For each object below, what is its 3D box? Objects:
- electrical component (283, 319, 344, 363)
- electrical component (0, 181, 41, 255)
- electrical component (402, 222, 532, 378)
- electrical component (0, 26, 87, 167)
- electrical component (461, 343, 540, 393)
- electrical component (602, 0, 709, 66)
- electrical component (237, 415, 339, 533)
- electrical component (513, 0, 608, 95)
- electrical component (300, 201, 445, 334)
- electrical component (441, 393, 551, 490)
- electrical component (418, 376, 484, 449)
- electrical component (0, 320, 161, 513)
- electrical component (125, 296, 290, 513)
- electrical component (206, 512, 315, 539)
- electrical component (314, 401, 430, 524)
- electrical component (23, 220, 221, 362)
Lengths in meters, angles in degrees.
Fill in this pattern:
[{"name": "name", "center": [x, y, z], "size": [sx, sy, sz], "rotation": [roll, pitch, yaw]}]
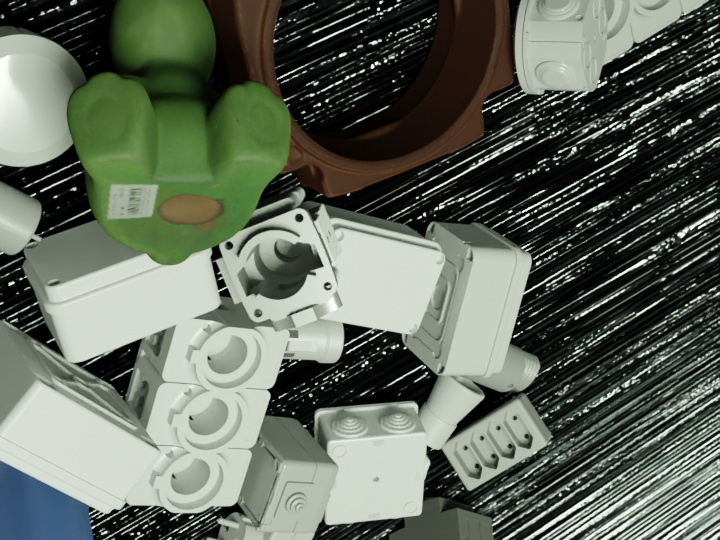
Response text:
[{"name": "electrical component", "center": [-0.041, 0.052, 0.838], "size": [0.046, 0.040, 0.040], "rotation": [3, 110, -25]}, {"name": "electrical component", "center": [-0.239, -0.040, 0.678], "size": [0.078, 0.040, 0.040], "rotation": [31, 95, -36]}, {"name": "electrical component", "center": [0.086, 0.024, 0.874], "size": [0.057, 0.078, 0.113], "rotation": [3, 110, -28]}, {"name": "electrical component", "center": [-0.210, -0.108, 0.657], "size": [0.080, 0.051, 0.080], "rotation": [-12, 118, -25]}, {"name": "electrical component", "center": [0.122, 0.084, 0.944], "size": [0.081, 0.043, 0.043], "rotation": [24, 99, -36]}, {"name": "electrical component", "center": [0.210, -0.230, 0.838], "size": [0.150, 0.062, 0.089], "rotation": [-32, 124, -14]}, {"name": "electrical component", "center": [-0.059, 0.162, 0.842], "size": [0.061, 0.096, 0.061], "rotation": [11, 106, -34]}, {"name": "electrical component", "center": [0.142, -0.164, 0.762], "size": [0.080, 0.051, 0.080], "rotation": [-28, 121, -60]}, {"name": "electrical component", "center": [0.000, 0.000, 0.826], "size": [0.113, 0.057, 0.078], "rotation": [12, 105, -34]}, {"name": "electrical component", "center": [0.126, 0.150, 0.968], "size": [0.083, 0.076, 0.047], "rotation": [-34, 83, 15]}, {"name": "electrical component", "center": [0.072, 0.123, 0.935], "size": [0.044, 0.044, 0.065], "rotation": [27, 101, -36]}, {"name": "electrical component", "center": [-0.204, 0.097, 0.721], "size": [0.056, 0.109, 0.109], "rotation": [-52, 127, -3]}, {"name": "electrical component", "center": [-0.120, 0.098, 0.799], "size": [0.089, 0.062, 0.150], "rotation": [9, 107, -33]}, {"name": "electrical component", "center": [-0.090, 0.221, 0.882], "size": [0.077, 0.047, 0.065], "rotation": [26, 97, -36]}, {"name": "electrical component", "center": [0.008, 0.162, 0.898], "size": [0.100, 0.048, 0.099], "rotation": [-3, 115, -12]}, {"name": "electrical component", "center": [-0.160, 0.004, 0.722], "size": [0.113, 0.078, 0.057], "rotation": [-22, 124, -20]}]
